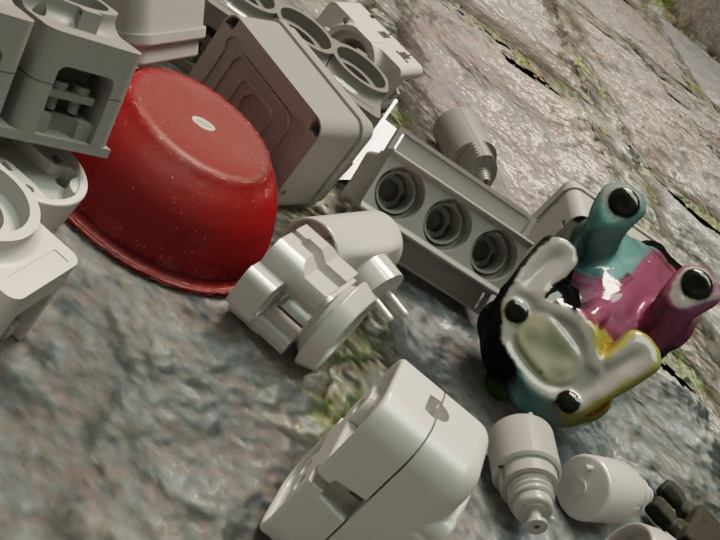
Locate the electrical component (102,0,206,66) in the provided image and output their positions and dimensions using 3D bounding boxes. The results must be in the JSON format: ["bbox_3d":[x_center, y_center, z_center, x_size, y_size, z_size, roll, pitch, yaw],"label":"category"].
[{"bbox_3d":[-0.153,-0.159,0.627,0.113,0.057,0.078,14,20,18],"label":"electrical component"}]

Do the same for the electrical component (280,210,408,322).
[{"bbox_3d":[0.000,0.000,0.660,0.079,0.043,0.077,51,28,16],"label":"electrical component"}]

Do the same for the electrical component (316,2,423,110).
[{"bbox_3d":[0.000,-0.184,0.928,0.089,0.050,0.056,47,27,10],"label":"electrical component"}]

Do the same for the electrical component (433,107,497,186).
[{"bbox_3d":[0.096,-0.101,0.940,0.043,0.043,0.081,21,33,-35],"label":"electrical component"}]

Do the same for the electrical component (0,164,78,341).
[{"bbox_3d":[-0.169,-0.013,0.440,0.089,0.055,0.050,42,27,0],"label":"electrical component"}]

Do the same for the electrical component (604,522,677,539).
[{"bbox_3d":[0.163,0.178,0.597,0.057,0.058,0.078,39,26,-13],"label":"electrical component"}]

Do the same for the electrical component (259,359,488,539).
[{"bbox_3d":[0.009,0.095,0.473,0.059,0.095,0.053,40,27,-3],"label":"electrical component"}]

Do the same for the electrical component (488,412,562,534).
[{"bbox_3d":[0.095,0.117,0.615,0.040,0.040,0.078,31,28,-20],"label":"electrical component"}]

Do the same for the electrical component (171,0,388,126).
[{"bbox_3d":[-0.057,-0.155,0.795,0.150,0.061,0.089,32,28,-18],"label":"electrical component"}]

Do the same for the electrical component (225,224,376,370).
[{"bbox_3d":[-0.029,0.017,0.582,0.057,0.058,0.078,41,26,6],"label":"electrical component"}]

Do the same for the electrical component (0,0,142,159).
[{"bbox_3d":[-0.197,-0.127,0.507,0.105,0.060,0.186,8,23,-48],"label":"electrical component"}]

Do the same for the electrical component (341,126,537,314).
[{"bbox_3d":[0.051,-0.035,0.750,0.121,0.078,0.063,32,-1,-19],"label":"electrical component"}]

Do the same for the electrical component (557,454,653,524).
[{"bbox_3d":[0.156,0.137,0.667,0.078,0.040,0.040,16,36,-42],"label":"electrical component"}]

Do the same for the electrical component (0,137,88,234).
[{"bbox_3d":[-0.161,-0.033,0.491,0.055,0.047,0.055,32,28,-19],"label":"electrical component"}]

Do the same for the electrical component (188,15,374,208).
[{"bbox_3d":[-0.055,-0.103,0.704,0.057,0.078,0.113,-7,54,-53],"label":"electrical component"}]

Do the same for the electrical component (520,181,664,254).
[{"bbox_3d":[0.194,-0.012,0.898,0.113,0.078,0.057,32,31,-19],"label":"electrical component"}]
